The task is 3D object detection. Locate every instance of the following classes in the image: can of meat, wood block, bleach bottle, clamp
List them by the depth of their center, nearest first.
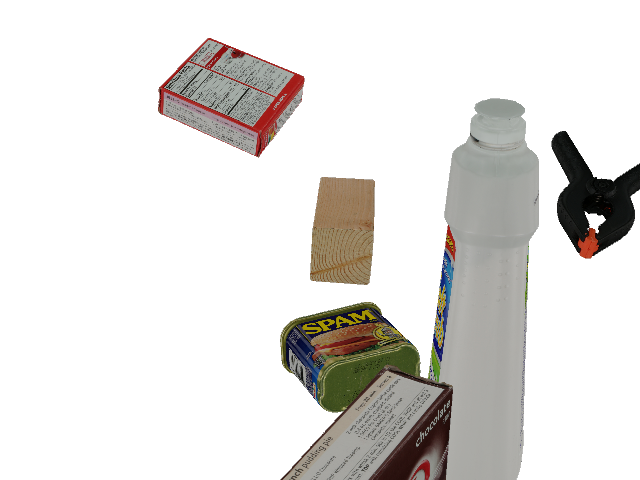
[{"bbox_3d":[0.102,0.030,0.664,0.068,0.251,0.102,2,30,5],"label":"bleach bottle"},{"bbox_3d":[0.027,0.103,0.943,0.102,0.057,0.084,-12,26,-20],"label":"can of meat"},{"bbox_3d":[0.284,-0.053,1.122,0.120,0.039,0.171,17,45,20],"label":"clamp"},{"bbox_3d":[0.037,-0.019,1.648,0.091,0.090,0.206,4,25,1],"label":"wood block"}]

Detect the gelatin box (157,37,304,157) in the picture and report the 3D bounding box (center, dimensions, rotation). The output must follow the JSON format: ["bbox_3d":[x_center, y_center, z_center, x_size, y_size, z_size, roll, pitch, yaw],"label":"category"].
[{"bbox_3d":[-0.068,-0.110,0.811,0.089,0.073,0.030,24,-40,12],"label":"gelatin box"}]

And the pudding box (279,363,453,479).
[{"bbox_3d":[0.016,0.121,0.457,0.039,0.090,0.113,17,36,25],"label":"pudding box"}]
